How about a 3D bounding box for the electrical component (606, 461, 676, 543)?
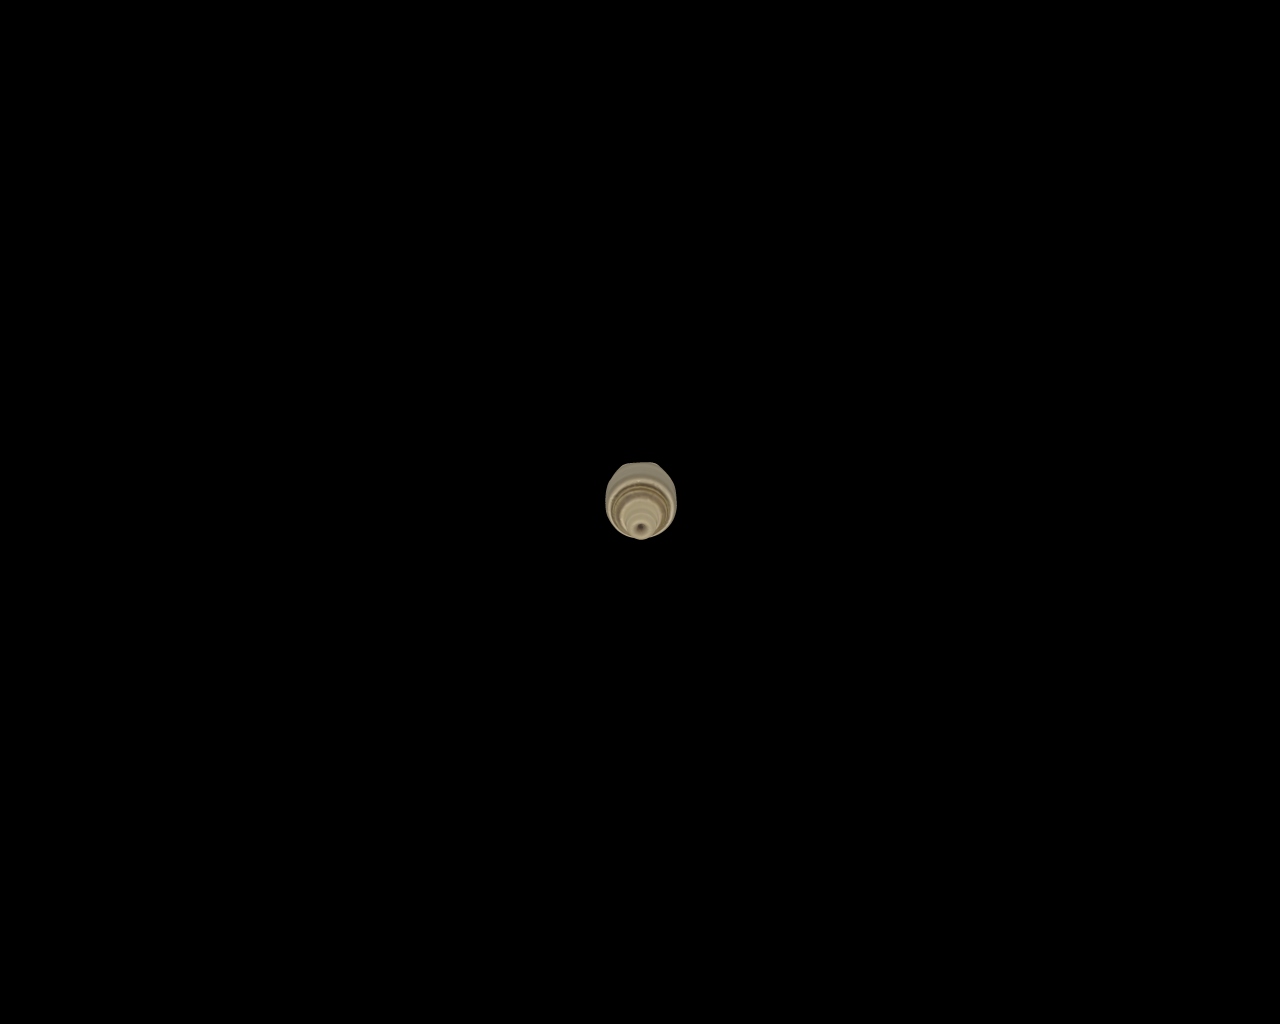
[{"bbox_3d":[0.001,-0.003,0.650,0.043,0.043,0.062,0,25,0],"label":"electrical component"}]
